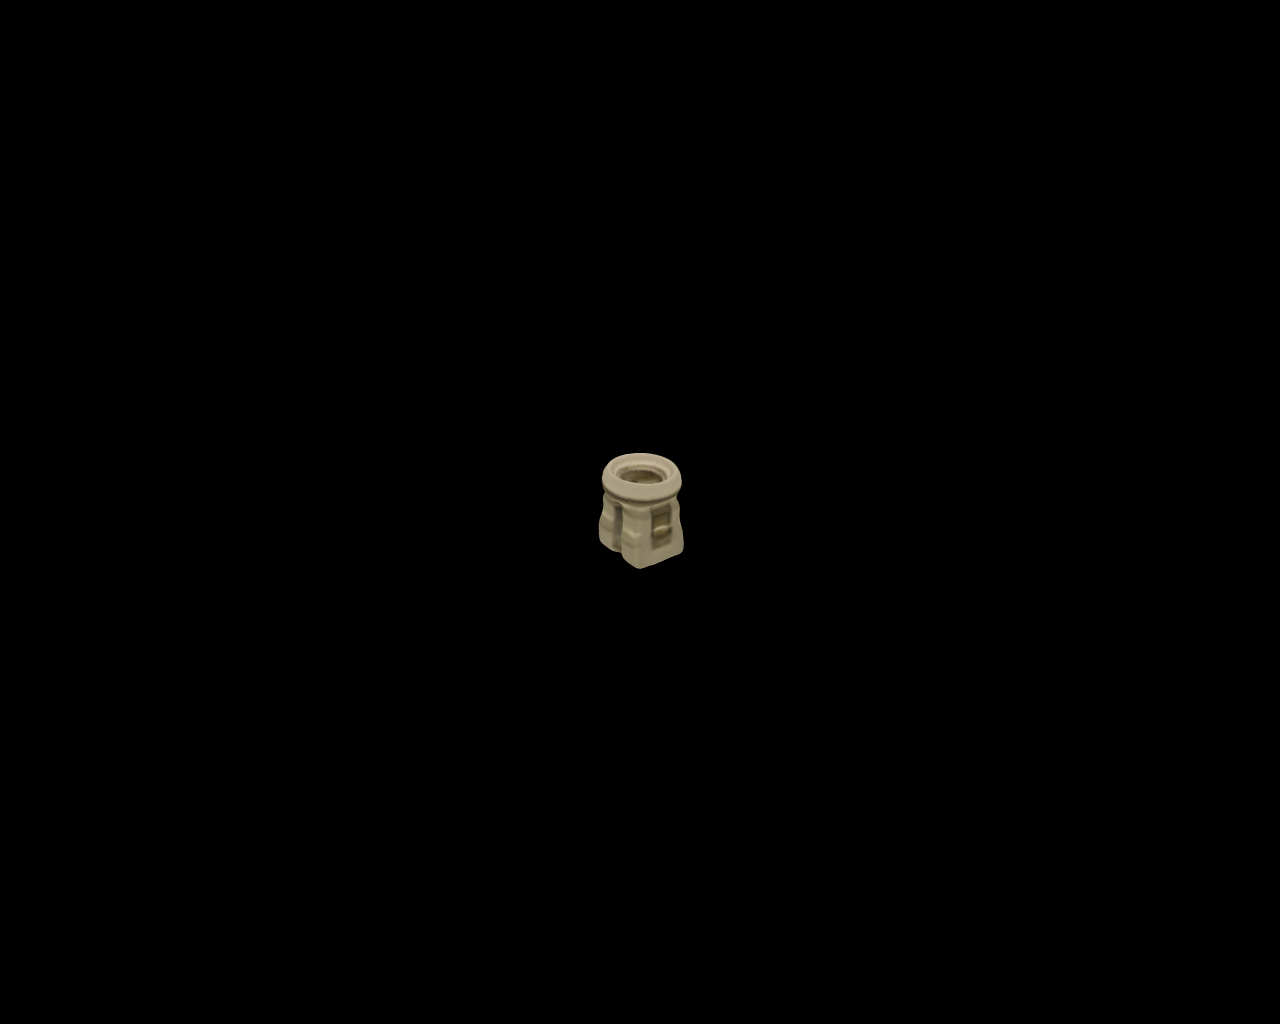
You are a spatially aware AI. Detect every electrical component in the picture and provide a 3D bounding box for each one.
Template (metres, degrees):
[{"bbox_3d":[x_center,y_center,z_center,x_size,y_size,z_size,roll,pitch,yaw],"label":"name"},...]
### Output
[{"bbox_3d":[0.001,-0.003,0.650,0.048,0.055,0.066,-20,34,-31],"label":"electrical component"}]
